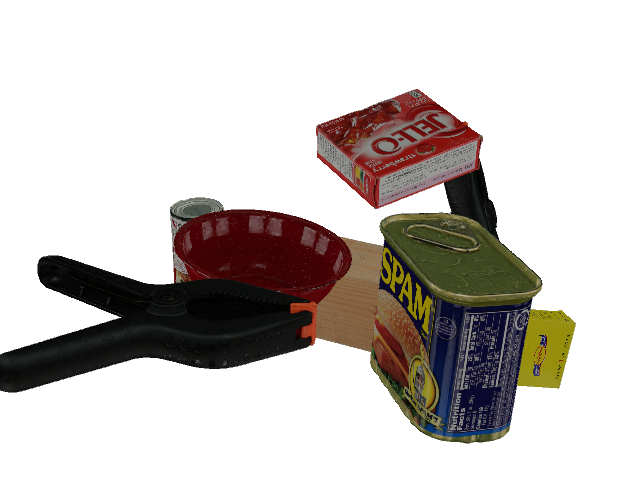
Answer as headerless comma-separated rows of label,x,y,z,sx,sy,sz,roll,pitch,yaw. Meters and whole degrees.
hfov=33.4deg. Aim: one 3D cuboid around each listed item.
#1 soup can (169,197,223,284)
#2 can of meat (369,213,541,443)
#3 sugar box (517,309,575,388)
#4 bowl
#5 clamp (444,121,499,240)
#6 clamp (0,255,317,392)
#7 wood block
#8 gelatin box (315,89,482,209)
soup can,-0.152,0.005,1.326,0.068,0.102,0.068,0,25,0
can of meat,0.064,0.043,0.547,0.057,0.084,0.102,-3,24,-17
sugar box,0.217,0.128,1.307,0.176,0.093,0.048,4,17,-18
bowl,-0.054,0.029,0.969,0.162,0.055,0.162,6,25,-3
clamp,0.129,-0.010,0.891,0.039,0.171,0.120,-17,19,12
clamp,-0.109,0.050,0.728,0.209,0.036,0.164,-1,25,-10
wood block,0.037,0.058,1.173,0.206,0.091,0.090,13,26,24
gelatin box,0.053,-0.064,0.721,0.089,0.030,0.073,-22,44,-23
